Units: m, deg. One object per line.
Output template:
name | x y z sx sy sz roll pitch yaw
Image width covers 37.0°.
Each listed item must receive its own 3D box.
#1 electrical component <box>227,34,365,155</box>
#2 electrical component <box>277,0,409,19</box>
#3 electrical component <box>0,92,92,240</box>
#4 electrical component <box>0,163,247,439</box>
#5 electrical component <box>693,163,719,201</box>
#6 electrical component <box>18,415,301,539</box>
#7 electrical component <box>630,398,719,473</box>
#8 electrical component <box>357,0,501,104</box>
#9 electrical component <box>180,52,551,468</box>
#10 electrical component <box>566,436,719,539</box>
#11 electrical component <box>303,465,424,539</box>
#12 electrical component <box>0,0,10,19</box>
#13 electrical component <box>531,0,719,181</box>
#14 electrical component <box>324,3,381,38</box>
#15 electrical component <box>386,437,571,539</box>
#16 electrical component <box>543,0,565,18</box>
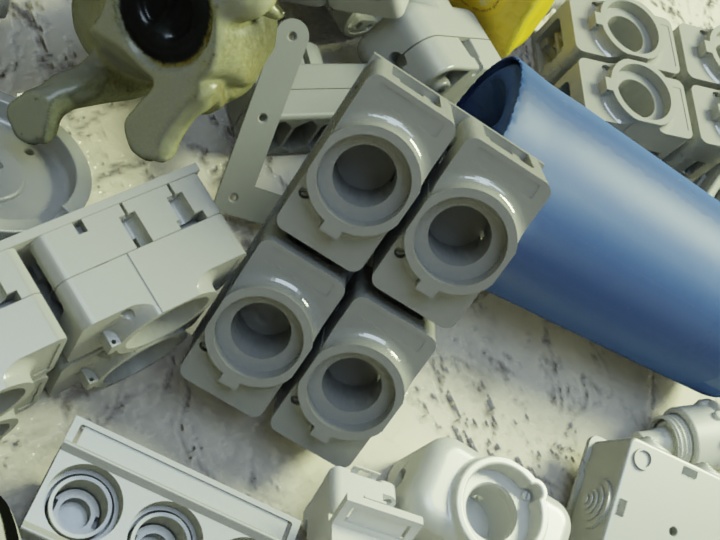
electrical component | -0.039 -0.116 0.670 0.083 0.047 0.075 -6 70 -28
electrical component | -0.034 -0.215 0.666 0.150 0.061 0.089 13 67 18
electrical component | -0.198 -0.037 0.543 0.108 0.060 0.108 22 37 -18
electrical component | -0.154 0.029 0.511 0.186 0.105 0.060 -27 80 -33
electrical component | 0.264 -0.034 0.767 0.096 0.061 0.061 44 56 -1
electrical component | -0.100 0.134 0.513 0.121 0.063 0.078 28 58 -11
electrical component | 0.202 0.108 0.682 0.062 0.048 0.048 -4 68 -20
electrical component | 0.046 -0.140 0.703 0.095 0.054 0.059 -14 71 -55
electrical component | 0.000 0.000 0.552 0.105 0.186 0.060 32 18 -9
electrical component | 0.171 0.153 0.631 0.100 0.048 0.099 26 71 -12
electrical component | -0.005 0.139 0.550 0.042 0.081 0.063 21 30 -16
electrical component | -0.230 -0.169 0.602 0.056 0.050 0.089 -5 70 -27
electrical component | 0.227 -0.130 0.795 0.186 0.060 0.105 8 64 -22
electrical component | -0.002 -0.192 0.720 0.055 0.055 0.047 -29 78 -33
electrical component | 0.064 0.137 0.592 0.095 0.059 0.053 32 57 -9
electrical component | 0.127 -0.205 0.793 0.062 0.043 0.043 5 65 -25
